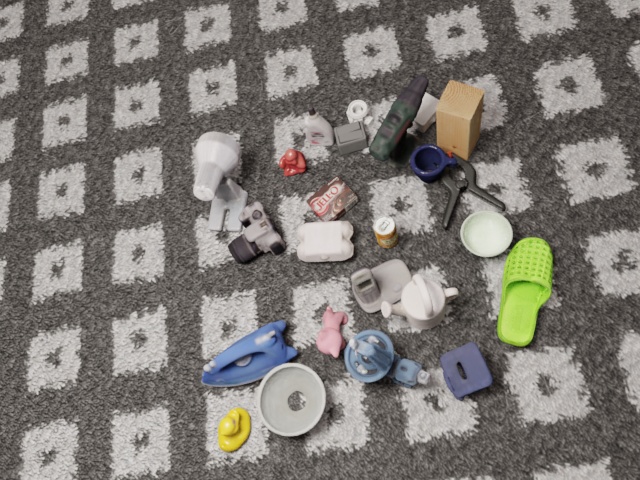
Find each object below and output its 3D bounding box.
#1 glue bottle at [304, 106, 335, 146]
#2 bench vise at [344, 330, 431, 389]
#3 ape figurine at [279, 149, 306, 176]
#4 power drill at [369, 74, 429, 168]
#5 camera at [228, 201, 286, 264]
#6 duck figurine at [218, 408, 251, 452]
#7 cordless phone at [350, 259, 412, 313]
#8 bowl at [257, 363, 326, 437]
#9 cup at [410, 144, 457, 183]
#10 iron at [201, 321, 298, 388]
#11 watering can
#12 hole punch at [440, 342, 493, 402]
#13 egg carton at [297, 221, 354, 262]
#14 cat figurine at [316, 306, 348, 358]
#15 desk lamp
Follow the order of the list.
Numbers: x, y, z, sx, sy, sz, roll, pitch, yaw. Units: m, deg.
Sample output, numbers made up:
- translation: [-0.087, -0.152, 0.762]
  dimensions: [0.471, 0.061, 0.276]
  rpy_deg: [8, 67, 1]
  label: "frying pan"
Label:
- translation: [-0.010, -0.311, 1.548]
  dimensions: [0.078, 0.173, 0.037]
  rpy_deg: [-1, 70, 12]
  label: "glue bottle"
- translation: [0.145, 0.259, 1.282]
  dimensions: [0.207, 0.220, 0.121]
  rpy_deg: [1, 70, 12]
  label: "bench vise"
- translation: [-0.075, -0.220, 1.572]
  dimensions: [0.077, 0.092, 0.076]
  rpy_deg: [29, 78, 20]
  label: "ape figurine"
- translation: [0.210, -0.284, 1.474]
  dimensions: [0.075, 0.209, 0.230]
  rpy_deg: [30, 79, 20]
  label: "power drill"
- translation: [-0.182, -0.012, 1.513]
  dimensions: [0.137, 0.101, 0.143]
  rpy_deg: [-32, 67, -1]
  label: "camera"
- translation: [-0.213, 0.449, 1.358]
  dimensions: [0.077, 0.086, 0.105]
  rpy_deg: [18, 75, 17]
  label: "duck figurine"
- translation: [0.143, 0.094, 1.361]
  dimensions: [0.147, 0.185, 0.094]
  rpy_deg: [-30, 67, 0]
  label: "cordless phone"
- translation: [-0.061, 0.380, 1.358]
  dimensions: [0.167, 0.075, 0.167]
  rpy_deg: [-4, 69, 10]
  label: "bowl"
- translation: [0.295, -0.189, 1.483]
  dimensions: [0.117, 0.095, 0.092]
  rpy_deg: [2, 70, 12]
  label: "cup"
- translation: [-0.194, 0.284, 1.384]
  dimensions: [0.258, 0.142, 0.118]
  rpy_deg: [-27, 67, 1]
  label: "iron"
- translation: [0.231, 0.143, 1.320]
  dimensions: [0.173, 0.194, 0.100]
  rpy_deg: [-37, 67, -3]
  label: "watering can"
- translation: [0.330, 0.299, 1.299]
  dimensions: [0.101, 0.091, 0.108]
  rpy_deg: [-22, 67, 3]
  label: "hole punch"
- translation: [0.014, 0.005, 1.483]
  dimensions: [0.150, 0.069, 0.107]
  rpy_deg: [-4, 69, 10]
  label: "egg carton"
- translation: [0.025, 0.222, 1.375]
  dimensions: [0.067, 0.118, 0.128]
  rpy_deg: [-2, 70, 11]
  label: "cat figurine"
- translation: [-0.266, -0.152, 1.520]
  dimensions: [0.117, 0.214, 0.203]
  rpy_deg: [1, 70, 12]
  label: "desk lamp"
